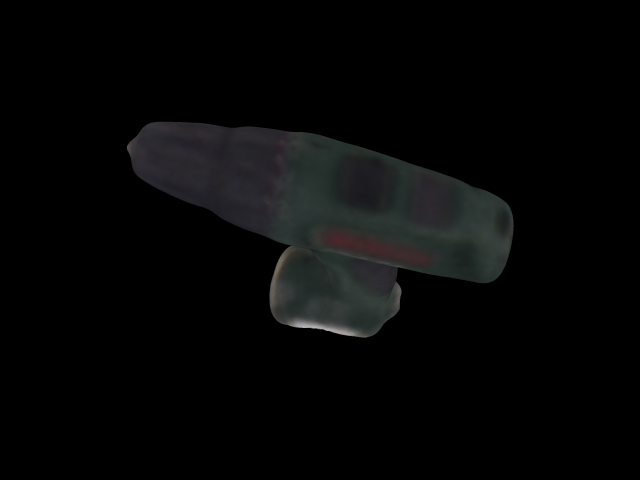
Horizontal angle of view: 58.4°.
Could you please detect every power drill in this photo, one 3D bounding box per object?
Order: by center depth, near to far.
[{"bbox_3d":[0.004,0.001,0.400,0.229,0.208,0.075,8,66,4],"label":"power drill"}]
